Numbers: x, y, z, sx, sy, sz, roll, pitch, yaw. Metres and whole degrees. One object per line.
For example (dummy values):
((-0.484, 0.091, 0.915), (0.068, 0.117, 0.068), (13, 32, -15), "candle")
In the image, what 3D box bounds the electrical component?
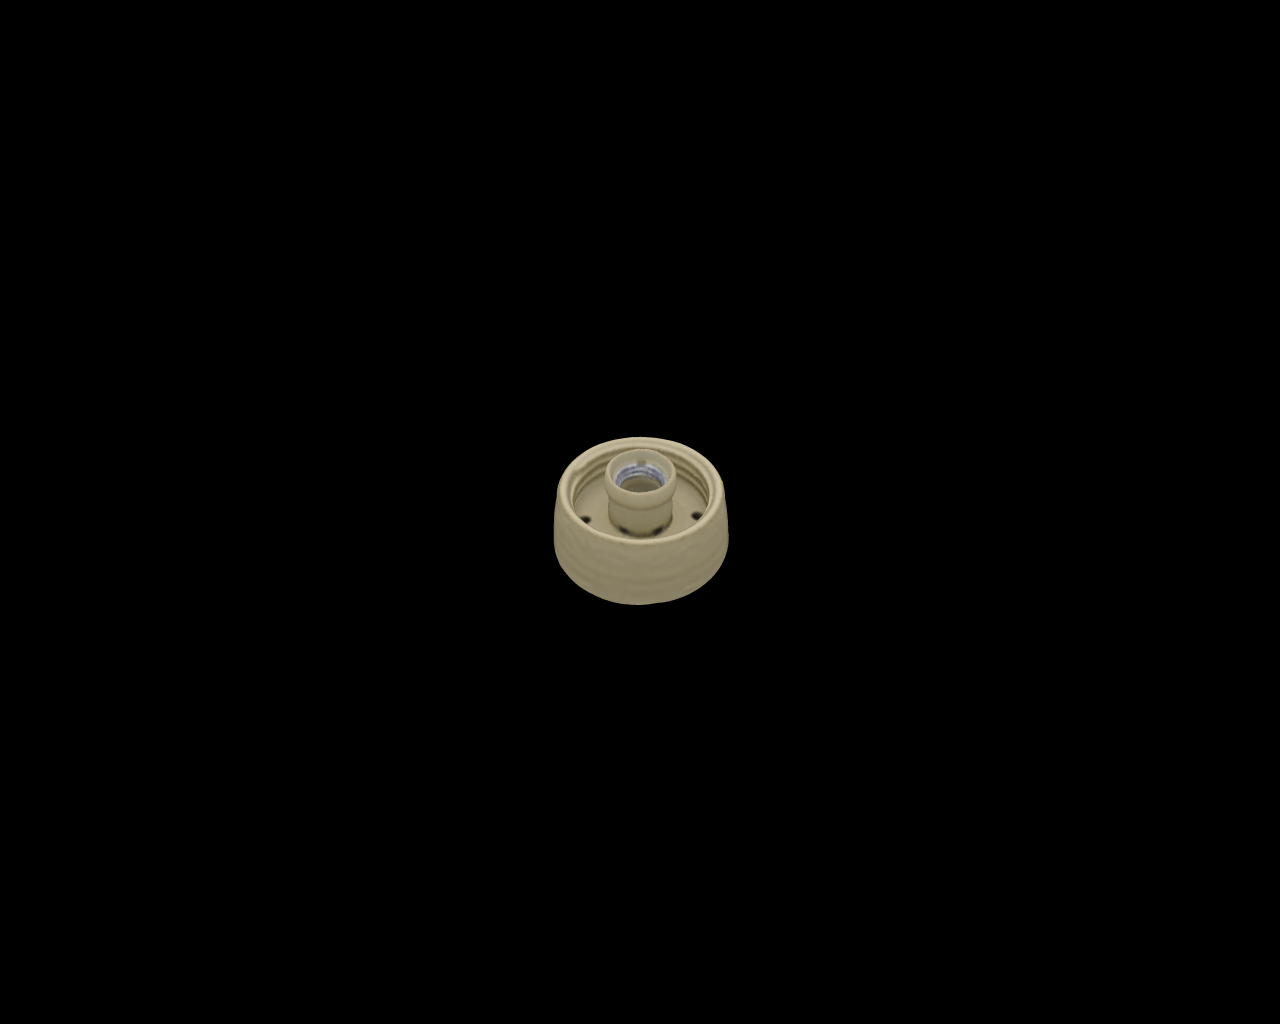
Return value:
((0.001, -0.003, 0.650), (0.108, 0.060, 0.108), (0, 43, 0), "electrical component")
